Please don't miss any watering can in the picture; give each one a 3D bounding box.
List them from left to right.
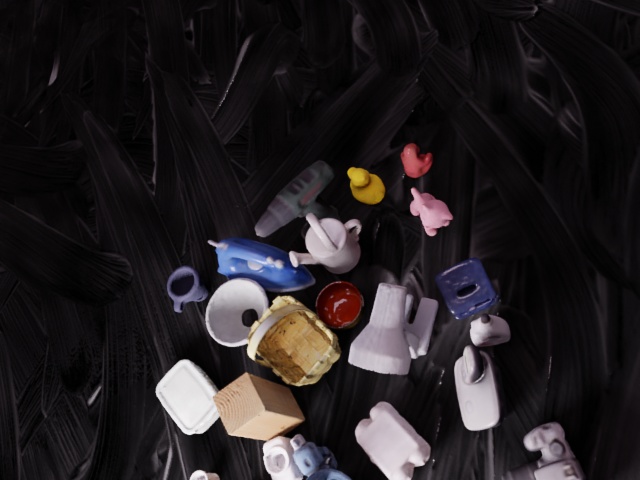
[{"bbox_3d":[0.013,0.006,1.306,0.100,0.194,0.173,34,84,30],"label":"watering can"}]

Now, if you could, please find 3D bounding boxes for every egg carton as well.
[{"bbox_3d":[0.144,0.409,1.153,0.107,0.070,0.150,-47,60,-2],"label":"egg carton"}]

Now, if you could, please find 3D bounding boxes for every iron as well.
[{"bbox_3d":[-0.144,0.051,1.381,0.257,0.142,0.119,12,73,26],"label":"iron"}]

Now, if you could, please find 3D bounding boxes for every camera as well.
[{"bbox_3d":[0.395,0.416,1.031,0.136,0.101,0.143,-24,61,11],"label":"camera"}]

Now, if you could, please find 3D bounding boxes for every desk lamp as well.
[{"bbox_3d":[0.150,0.182,1.164,0.117,0.214,0.203,10,72,25],"label":"desk lamp"}]

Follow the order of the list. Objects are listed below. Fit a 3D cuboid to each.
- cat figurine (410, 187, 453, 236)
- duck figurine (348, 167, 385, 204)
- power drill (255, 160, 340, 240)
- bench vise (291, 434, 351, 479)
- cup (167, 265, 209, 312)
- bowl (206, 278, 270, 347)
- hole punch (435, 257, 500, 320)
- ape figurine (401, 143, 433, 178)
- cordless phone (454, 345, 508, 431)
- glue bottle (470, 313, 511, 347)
[{"bbox_3d":[0.247,-0.069,1.290,0.067,0.118,0.127,-37,60,4],"label":"cat figurine"},{"bbox_3d":[0.108,-0.139,1.394,0.077,0.086,0.104,-46,59,-2],"label":"duck figurine"},{"bbox_3d":[-0.036,-0.067,1.350,0.075,0.209,0.230,33,83,30],"label":"power drill"},{"bbox_3d":[-0.014,0.478,1.099,0.206,0.220,0.121,34,83,30],"label":"bench vise"},{"bbox_3d":[-0.326,0.133,1.445,0.091,0.095,0.118,2,69,23],"label":"cup"},{"bbox_3d":[-0.186,0.181,1.381,0.167,0.075,0.167,-8,65,19],"label":"bowl"},{"bbox_3d":[0.310,0.103,1.206,0.108,0.091,0.101,-27,61,9],"label":"hole punch"},{"bbox_3d":[0.225,-0.198,1.369,0.077,0.092,0.076,31,82,30],"label":"ape figurine"},{"bbox_3d":[0.295,0.277,1.082,0.094,0.185,0.147,-15,63,16],"label":"cordless phone"},{"bbox_3d":[0.329,0.171,1.121,0.078,0.173,0.037,-18,62,14],"label":"glue bottle"}]
